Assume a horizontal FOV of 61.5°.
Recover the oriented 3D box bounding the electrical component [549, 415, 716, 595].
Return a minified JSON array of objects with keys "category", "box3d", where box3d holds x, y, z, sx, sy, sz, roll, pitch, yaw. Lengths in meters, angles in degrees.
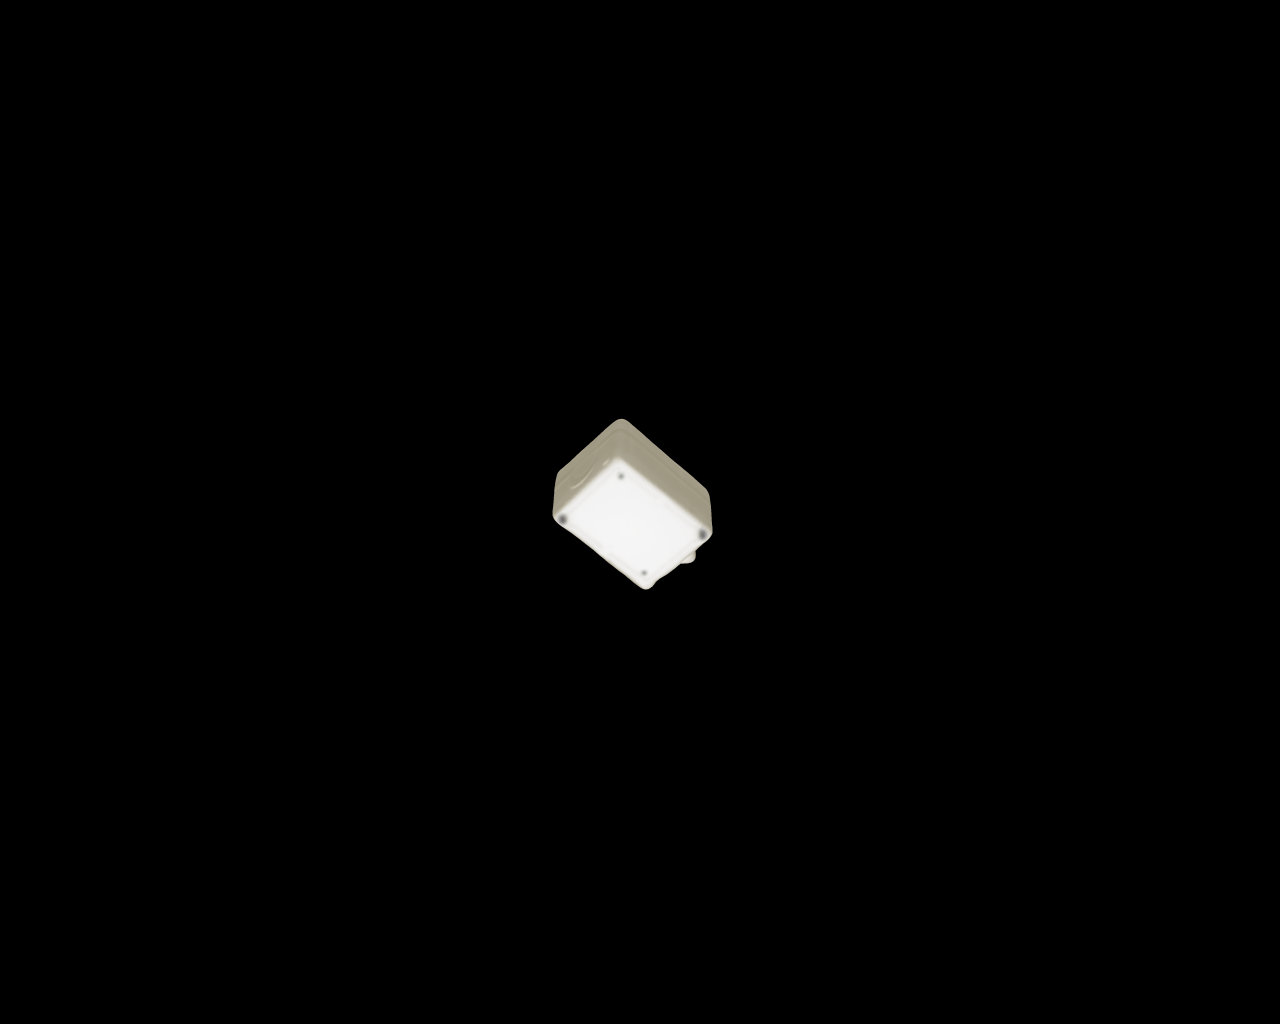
[{"category":"electrical component","box3d":[0.001,-0.003,0.650,0.096,0.061,0.061,39,24,-22]}]
